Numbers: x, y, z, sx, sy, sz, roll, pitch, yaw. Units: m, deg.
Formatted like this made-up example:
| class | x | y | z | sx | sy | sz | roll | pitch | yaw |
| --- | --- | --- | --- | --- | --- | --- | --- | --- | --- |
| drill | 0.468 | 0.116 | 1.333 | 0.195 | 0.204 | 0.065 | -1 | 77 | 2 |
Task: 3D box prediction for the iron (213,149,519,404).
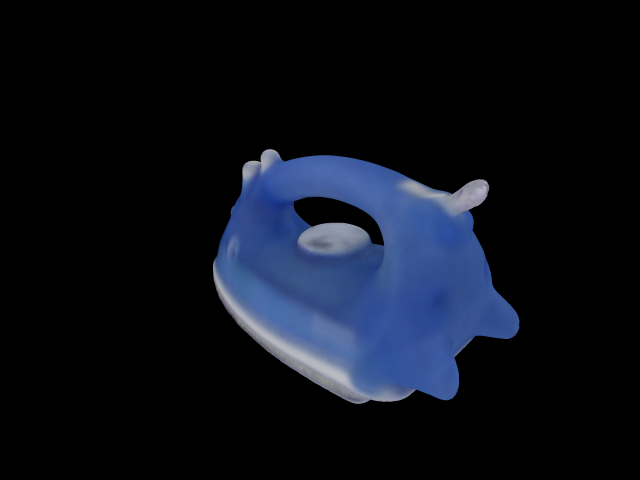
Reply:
| class | x | y | z | sx | sy | sz | roll | pitch | yaw |
| --- | --- | --- | --- | --- | --- | --- | --- | --- | --- |
| iron | 0.004 | 0.001 | 0.400 | 0.257 | 0.141 | 0.119 | 20 | 32 | 36 |
